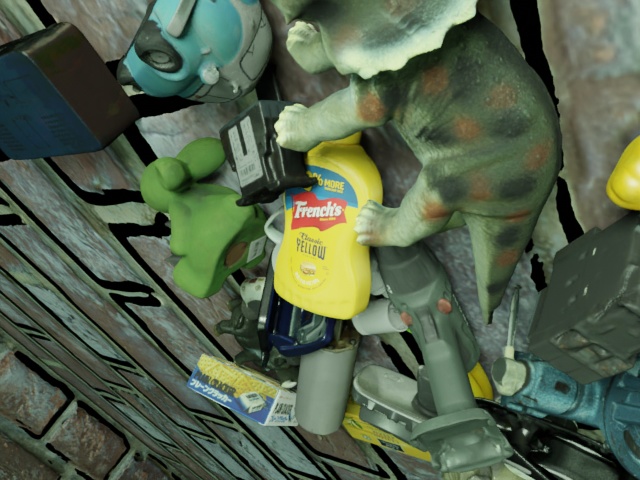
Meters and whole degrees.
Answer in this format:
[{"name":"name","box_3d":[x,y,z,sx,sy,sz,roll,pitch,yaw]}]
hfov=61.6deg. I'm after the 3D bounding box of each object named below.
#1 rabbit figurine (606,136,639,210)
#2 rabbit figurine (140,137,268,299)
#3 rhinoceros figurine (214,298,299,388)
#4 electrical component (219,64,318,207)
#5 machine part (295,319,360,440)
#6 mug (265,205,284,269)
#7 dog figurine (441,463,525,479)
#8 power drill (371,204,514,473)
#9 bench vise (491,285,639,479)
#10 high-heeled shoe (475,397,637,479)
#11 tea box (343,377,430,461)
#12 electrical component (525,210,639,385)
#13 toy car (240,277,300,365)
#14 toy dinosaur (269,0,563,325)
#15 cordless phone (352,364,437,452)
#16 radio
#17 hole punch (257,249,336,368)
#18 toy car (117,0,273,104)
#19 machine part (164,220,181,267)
[{"name":"rabbit figurine","box_3d":[0.248,0.013,0.310,0.162,0.173,0.122,47,140,-13]},{"name":"rabbit figurine","box_3d":[-0.154,-0.039,0.629,0.170,0.121,0.159,38,145,19]},{"name":"rhinoceros figurine","box_3d":[-0.090,0.170,0.886,0.112,0.073,0.190,-7,129,32]},{"name":"electrical component","box_3d":[-0.049,-0.094,0.470,0.075,0.048,0.119,-12,89,50]},{"name":"machine part","box_3d":[0.008,0.189,0.753,0.079,0.079,0.243,20,126,19]},{"name":"mug","box_3d":[-0.001,-0.002,0.588,0.109,0.081,0.107,44,132,-5]},{"name":"dog figurine","box_3d":[0.276,0.346,0.813,0.172,0.121,0.190,-10,179,1]},{"name":"power drill","box_3d":[0.108,0.101,0.522,0.086,0.207,0.231,-26,129,12]},{"name":"bench vise","box_3d":[0.284,0.147,0.482,0.223,0.129,0.240,31,165,-12]},{"name":"high-heeled shoe","box_3d":[0.266,0.223,0.547,0.145,0.086,0.249,49,152,-16]},{"name":"tea box","box_3d":[0.118,0.287,0.862,0.170,0.068,0.098,1,135,37]},{"name":"electrical component","box_3d":[0.223,0.046,0.425,0.058,0.115,0.134,35,145,1]},{"name":"toy car","box_3d":[-0.043,0.128,0.803,0.074,0.056,0.201,-10,130,38]},{"name":"toy dinosaur","box_3d":[0.092,-0.080,0.378,0.404,0.131,0.192,42,146,-25]},{"name":"cordless phone","box_3d":[0.112,0.198,0.714,0.147,0.089,0.184,22,152,21]},{"name":"radio","box_3d":[-0.339,-0.170,0.646,0.230,0.073,0.131,1,135,36]},{"name":"hole punch","box_3d":[-0.027,0.084,0.674,0.092,0.142,0.115,7,153,-3]},{"name":"toy car","box_3d":[-0.095,-0.157,0.439,0.103,0.109,0.162,28,160,-25]},{"name":"machine part","box_3d":[-0.186,0.004,0.776,0.084,0.039,0.139,31,146,-7]}]
